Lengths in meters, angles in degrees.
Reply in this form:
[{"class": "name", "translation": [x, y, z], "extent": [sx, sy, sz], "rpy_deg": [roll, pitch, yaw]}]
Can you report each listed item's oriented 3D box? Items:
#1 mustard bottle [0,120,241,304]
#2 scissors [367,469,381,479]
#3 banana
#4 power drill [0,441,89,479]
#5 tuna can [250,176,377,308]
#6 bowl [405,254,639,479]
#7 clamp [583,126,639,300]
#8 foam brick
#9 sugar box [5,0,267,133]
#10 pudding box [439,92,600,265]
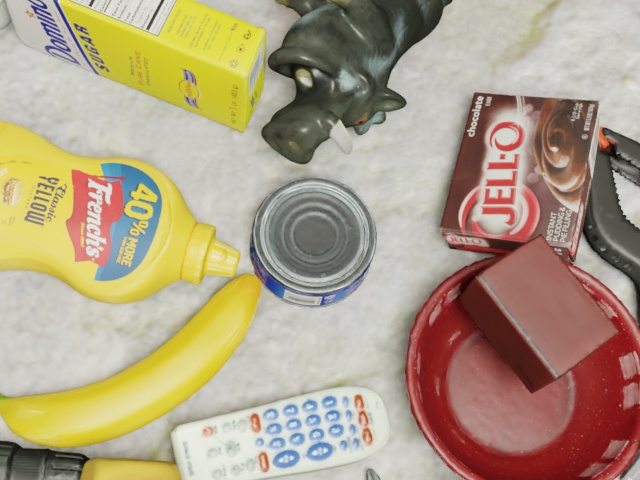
[{"class": "mustard bottle", "translation": [-0.146, -0.010, 0.703], "extent": [0.191, 0.058, 0.096], "rpy_deg": [16, 74, -1]}, {"class": "scissors", "translation": [0.073, 0.247, 0.662], "extent": [0.096, 0.016, 0.202], "rpy_deg": [5, 72, -6]}, {"class": "banana", "translation": [-0.119, 0.085, 0.685], "extent": [0.197, 0.037, 0.069], "rpy_deg": [-22, 76, -12]}, {"class": "power drill", "translation": [-0.226, 0.209, 0.626], "extent": [0.184, 0.057, 0.187], "rpy_deg": [3, 69, -2]}, {"class": "tuna can", "translation": [-0.005, 0.001, 0.725], "extent": [0.086, 0.034, 0.086], "rpy_deg": [2, 72, -5]}, {"class": "bowl", "translation": [0.131, 0.093, 0.696], "extent": [0.162, 0.055, 0.162], "rpy_deg": [1, 72, -5]}, {"class": "clamp", "translation": [0.256, 0.006, 0.745], "extent": [0.164, 0.036, 0.210], "rpy_deg": [-21, 73, -11]}, {"class": "foam brick", "translation": [0.132, 0.046, 0.654], "extent": [0.051, 0.053, 0.078], "rpy_deg": [-34, 79, -15]}, {"class": "sugar box", "translation": [-0.125, -0.138, 0.728], "extent": [0.176, 0.093, 0.048], "rpy_deg": [19, 71, 2]}, {"class": "pudding box", "translation": [0.140, -0.044, 0.735], "extent": [0.090, 0.039, 0.113], "rpy_deg": [8, 67, 22]}]
